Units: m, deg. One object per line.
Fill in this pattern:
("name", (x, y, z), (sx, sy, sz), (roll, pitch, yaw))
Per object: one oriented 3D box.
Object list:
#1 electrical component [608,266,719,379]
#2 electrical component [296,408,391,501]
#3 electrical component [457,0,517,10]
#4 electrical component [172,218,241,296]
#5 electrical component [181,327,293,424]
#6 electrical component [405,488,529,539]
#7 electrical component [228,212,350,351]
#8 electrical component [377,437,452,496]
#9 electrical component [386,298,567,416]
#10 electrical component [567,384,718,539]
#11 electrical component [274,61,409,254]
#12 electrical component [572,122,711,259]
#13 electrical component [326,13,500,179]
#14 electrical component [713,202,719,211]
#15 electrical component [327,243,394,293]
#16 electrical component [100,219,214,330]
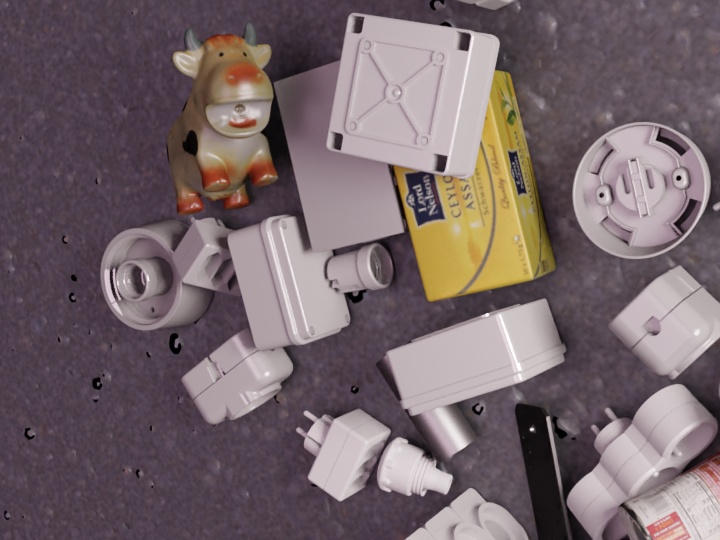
("electrical component", (0.231, 0.039, 0.792), (0.059, 0.095, 0.053), (47, 115, 15))
("electrical component", (-0.024, 0.156, 0.972), (0.077, 0.047, 0.065), (31, 110, 22))
("electrical component", (0.082, -0.250, 0.799), (0.062, 0.150, 0.089), (-18, 88, 28))
("electrical component", (-0.138, -0.022, 1.002), (0.047, 0.066, 0.076), (-54, 43, 23))
("electrical component", (-0.113, 0.101, 1.007), (0.095, 0.054, 0.059), (-38, 79, 27))
("electrical component", (0.079, 0.245, 0.870), (0.089, 0.150, 0.061), (46, 116, 15))
("electrical component", (-0.061, 0.009, 0.954), (0.057, 0.078, 0.113), (-15, 90, 32))
("electrical component", (0.049, 0.177, 0.938), (0.062, 0.048, 0.048), (18, 105, 18))
("electrical component", (0.094, 0.068, 0.862), (0.109, 0.109, 0.056), (-22, 84, 29))
("electrical component", (0.210, 0.141, 0.844), (0.138, 0.052, 0.073), (-57, 46, 22))
("electrical component", (-0.005, -0.098, 0.917), (0.089, 0.062, 0.150), (-13, 91, 29))
("electrical component", (0.212, -0.061, 0.805), (0.099, 0.064, 0.099), (4, 99, 27))
("electrical component", (0.039, -0.132, 0.816), (0.109, 0.056, 0.108), (15, 101, 27))
("electrical component", (0.295, -0.056, 0.774), (0.079, 0.044, 0.077), (-33, 81, 28))
("electrical component", (0.000, 0.000, 0.942), (0.046, 0.040, 0.040), (-12, 91, 34))
("electrical component", (-0.201, 0.007, 1.037), (0.108, 0.060, 0.108), (4, 99, 28))
